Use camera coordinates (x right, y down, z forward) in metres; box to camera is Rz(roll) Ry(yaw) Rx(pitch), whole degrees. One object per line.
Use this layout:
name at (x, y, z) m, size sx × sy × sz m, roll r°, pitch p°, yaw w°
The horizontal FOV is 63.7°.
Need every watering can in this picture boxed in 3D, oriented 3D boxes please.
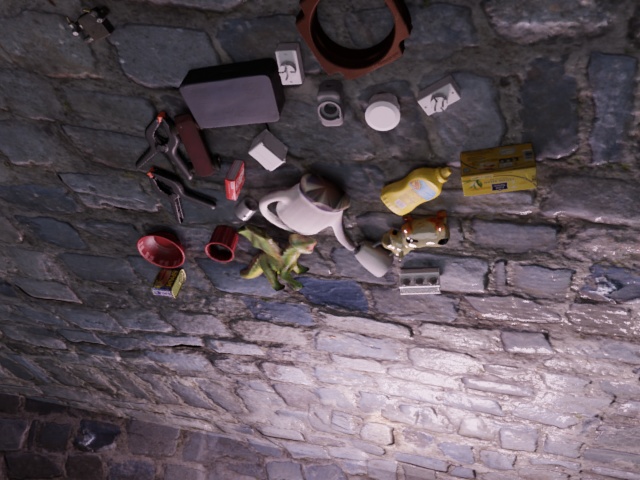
watering can at (0.004, -0.073, 1.448) m, size 0.346 × 0.106 × 0.220 m, roll 20°, pitch -38°, yaw -26°

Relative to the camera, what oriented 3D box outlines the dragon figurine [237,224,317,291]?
dragon figurine at (-0.166, 0.039, 1.603) m, size 0.409 × 0.238 × 0.125 m, roll -4°, pitch 37°, yaw 38°
